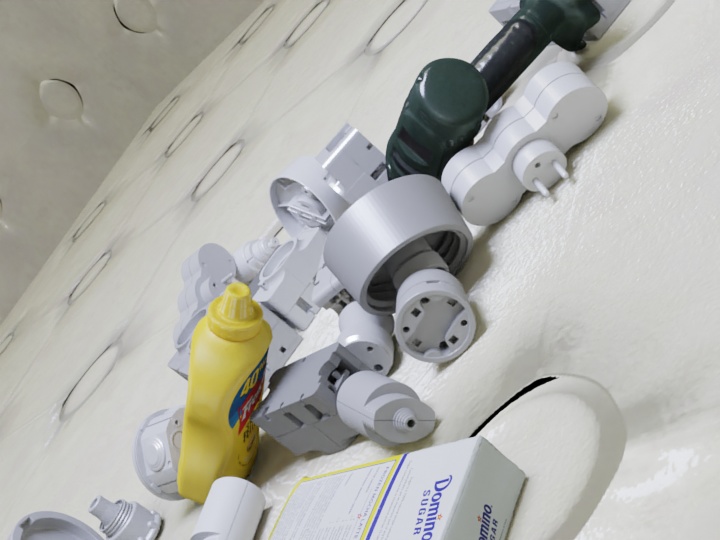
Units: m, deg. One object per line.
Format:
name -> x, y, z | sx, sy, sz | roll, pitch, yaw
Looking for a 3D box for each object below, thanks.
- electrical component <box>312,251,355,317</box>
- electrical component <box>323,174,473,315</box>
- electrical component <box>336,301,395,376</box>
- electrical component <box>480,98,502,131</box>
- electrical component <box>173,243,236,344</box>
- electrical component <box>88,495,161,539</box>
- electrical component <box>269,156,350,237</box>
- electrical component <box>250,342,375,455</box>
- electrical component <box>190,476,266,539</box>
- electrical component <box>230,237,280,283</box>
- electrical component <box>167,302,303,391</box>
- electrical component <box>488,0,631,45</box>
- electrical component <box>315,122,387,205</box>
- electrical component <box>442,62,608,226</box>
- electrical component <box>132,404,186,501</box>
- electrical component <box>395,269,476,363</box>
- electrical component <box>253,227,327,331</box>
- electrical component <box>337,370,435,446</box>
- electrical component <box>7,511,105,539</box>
electrical component -> 0.000, 0.000, 0.931 | 0.056, 0.050, 0.089 | -40, 22, 28
electrical component -> 0.034, -0.012, 0.803 | 0.108, 0.108, 0.060 | -44, 60, 16
electrical component -> 0.004, 0.055, 0.824 | 0.045, 0.045, 0.055 | -41, 21, 24
electrical component -> 0.095, -0.163, 1.022 | 0.078, 0.058, 0.057 | -48, 22, 3
electrical component -> -0.163, 0.028, 1.200 | 0.074, 0.052, 0.138 | -34, 42, 39
electrical component -> -0.213, 0.224, 0.960 | 0.048, 0.062, 0.048 | -43, 20, 20
electrical component -> -0.046, -0.065, 1.094 | 0.099, 0.099, 0.064 | -25, 25, 51
electrical component -> -0.029, 0.099, 0.797 | 0.089, 0.056, 0.050 | -28, 28, 47
electrical component -> -0.101, 0.197, 0.790 | 0.043, 0.043, 0.081 | -35, 24, 37
electrical component -> -0.121, -0.016, 1.250 | 0.078, 0.040, 0.040 | -33, 25, 40
electrical component -> -0.129, 0.078, 1.055 | 0.089, 0.062, 0.150 | -54, 19, -13
electrical component -> 0.189, -0.262, 0.990 | 0.089, 0.062, 0.150 | -51, 19, -4
electrical component -> 0.005, -0.089, 1.030 | 0.055, 0.089, 0.050 | -48, 19, 4
electrical component -> 0.130, -0.084, 0.803 | 0.138, 0.052, 0.073 | -45, 45, 15
electrical component -> -0.152, 0.156, 0.930 | 0.051, 0.080, 0.080 | -24, 30, 41
electrical component -> 0.051, 0.030, 0.754 | 0.055, 0.055, 0.047 | -44, 15, 15
electrical component -> -0.059, 0.006, 1.043 | 0.089, 0.056, 0.050 | -56, 20, -18
electrical component -> 0.018, 0.095, 0.719 | 0.043, 0.043, 0.081 | -53, 19, -10
electrical component -> -0.270, 0.271, 0.937 | 0.060, 0.108, 0.108 | -50, 18, 17
